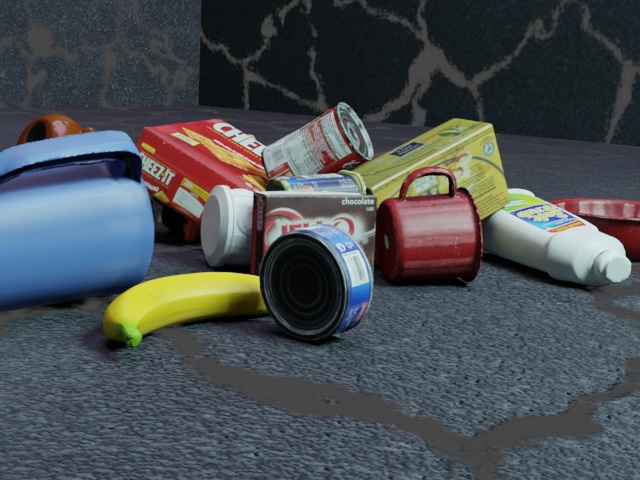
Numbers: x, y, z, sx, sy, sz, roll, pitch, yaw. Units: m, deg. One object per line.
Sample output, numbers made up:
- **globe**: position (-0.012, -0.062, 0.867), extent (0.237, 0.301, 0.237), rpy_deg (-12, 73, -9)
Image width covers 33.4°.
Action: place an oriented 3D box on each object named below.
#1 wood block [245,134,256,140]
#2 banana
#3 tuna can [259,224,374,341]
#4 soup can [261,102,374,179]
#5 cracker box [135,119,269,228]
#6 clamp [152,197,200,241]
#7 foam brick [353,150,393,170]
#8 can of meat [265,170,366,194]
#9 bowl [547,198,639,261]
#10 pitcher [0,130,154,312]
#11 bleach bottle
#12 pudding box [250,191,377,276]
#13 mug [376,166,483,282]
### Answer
- **wood block**: position (-0.130, -0.092, 1.461), extent (0.090, 0.091, 0.206), rpy_deg (1, 10, -6)
- **banana**: position (-0.101, 0.052, 0.817), extent (0.070, 0.037, 0.197), rpy_deg (29, 23, 28)
- **tuna can**: position (-0.004, 0.032, 0.804), extent (0.086, 0.086, 0.033), rpy_deg (10, 14, 36)
- **soup can**: position (-0.003, -0.093, 1.138), extent (0.102, 0.068, 0.068), rpy_deg (-28, -1, 21)
- **cracker box**: position (-0.103, -0.069, 1.219), extent (0.164, 0.072, 0.213), rpy_deg (32, 17, 10)
- **clamp**: position (-0.135, -0.031, 1.259), extent (0.120, 0.039, 0.171), rpy_deg (2, 18, -12)
- **foam brick**: position (0.061, -0.060, 1.186), extent (0.078, 0.051, 0.053), rpy_deg (-15, 48, -37)
- **can of meat**: position (-0.006, -0.013, 1.018), extent (0.083, 0.102, 0.058), rpy_deg (-5, 13, -28)
- **bowl**: position (0.340, -0.011, 1.227), extent (0.162, 0.055, 0.162), rpy_deg (3, 10, -1)
- **pitcher**: position (-0.255, -0.009, 0.820), extent (0.145, 0.149, 0.242), rpy_deg (12, 17, 42)
- **bleach bottle**: position (0.245, 0.000, 1.124), extent (0.102, 0.068, 0.251), rpy_deg (-4, 14, -20)
- **pudding box**: position (-0.006, 0.001, 0.964), extent (0.113, 0.090, 0.039), rpy_deg (-2, 10, -26)
- **mug**: position (0.102, -0.013, 1.019), extent (0.081, 0.117, 0.093), rpy_deg (-4, 23, -12)
